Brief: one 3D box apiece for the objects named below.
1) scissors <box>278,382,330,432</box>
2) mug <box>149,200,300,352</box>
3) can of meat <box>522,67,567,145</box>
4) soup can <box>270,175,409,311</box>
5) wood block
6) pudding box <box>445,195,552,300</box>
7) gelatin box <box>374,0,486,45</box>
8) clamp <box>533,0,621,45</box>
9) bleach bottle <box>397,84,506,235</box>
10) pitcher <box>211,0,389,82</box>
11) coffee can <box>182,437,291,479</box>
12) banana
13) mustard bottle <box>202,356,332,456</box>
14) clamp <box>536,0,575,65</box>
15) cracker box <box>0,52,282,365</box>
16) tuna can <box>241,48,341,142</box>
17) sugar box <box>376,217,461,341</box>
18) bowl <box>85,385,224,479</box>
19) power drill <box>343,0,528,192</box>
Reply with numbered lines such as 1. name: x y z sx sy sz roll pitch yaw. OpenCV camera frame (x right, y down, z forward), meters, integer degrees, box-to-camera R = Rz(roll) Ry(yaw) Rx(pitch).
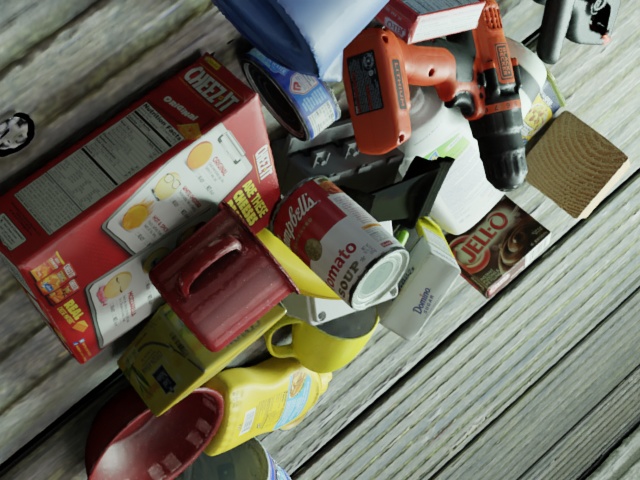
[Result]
1. scissors: -0.067 0.214 1.286 0.201 0.016 0.096 -18 141 -41
2. mug: -0.076 0.028 0.798 0.081 0.093 0.117 -40 168 -5
3. can of meat: 0.212 -0.146 1.155 0.084 0.057 0.102 -47 152 5
4. soup can: 0.016 0.002 0.892 0.068 0.102 0.068 -35 152 -22
5. wood block: 0.304 -0.086 1.266 0.091 0.090 0.206 -53 168 12
6. pudding box: 0.215 0.006 1.321 0.113 0.090 0.039 -39 153 -14
7. gelatin box: 0.081 -0.199 0.890 0.089 0.073 0.030 -22 144 -38
8. clamp: 0.272 -0.253 1.119 0.120 0.039 0.171 -36 144 -5
9. bleach bottle: 0.125 -0.096 1.097 0.102 0.068 0.250 -46 150 -3
10. pitcher: 0.025 -0.241 0.719 0.242 0.145 0.149 -46 164 -8
11. coffee can: -0.093 0.293 1.261 0.102 0.103 0.140 -41 152 -9
12. banana: -0.002 0.020 0.971 0.197 0.069 0.037 5 166 -35
13. mustard bottle: -0.055 0.174 1.204 0.191 0.058 0.096 -12 128 -46
14. clamp: 0.256 -0.287 1.016 0.164 0.036 0.210 -39 140 -9
15. cracker box: -0.138 -0.022 0.826 0.213 0.072 0.164 -39 153 -16
16. tuna can: -0.024 -0.119 0.838 0.033 0.086 0.086 -40 151 -9
17. sugar box: 0.099 0.035 1.142 0.093 0.048 0.176 -56 -168 13
18. bowl: -0.176 0.190 1.065 0.162 0.055 0.162 -33 149 -23
19. power drill: 0.109 -0.124 0.953 0.187 0.184 0.057 -13 -179 -42
